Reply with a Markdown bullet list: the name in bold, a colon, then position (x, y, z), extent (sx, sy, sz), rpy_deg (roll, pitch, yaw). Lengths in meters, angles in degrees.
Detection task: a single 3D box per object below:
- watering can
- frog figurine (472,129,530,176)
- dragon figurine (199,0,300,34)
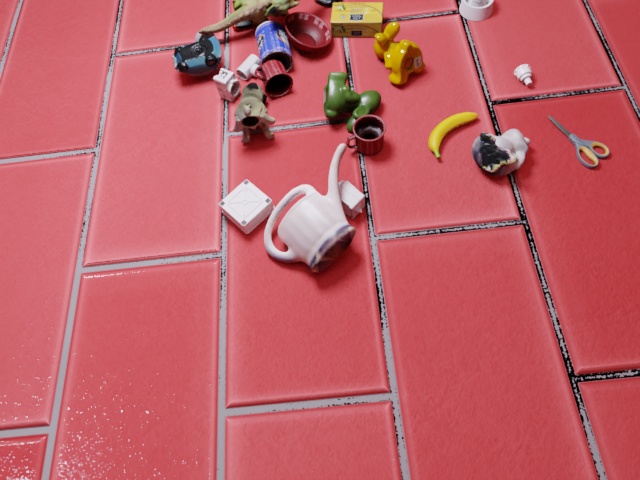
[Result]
- **watering can**: position (0.004, -0.067, 1.323), extent (0.346, 0.103, 0.227), rpy_deg (-48, 68, 6)
- **frog figurine**: position (0.498, -0.245, 1.413), extent (0.138, 0.120, 0.161), rpy_deg (29, 34, 27)
- **dragon figurine**: position (-0.181, -0.745, 1.652), extent (0.413, 0.120, 0.245), rpy_deg (-33, 28, -14)
